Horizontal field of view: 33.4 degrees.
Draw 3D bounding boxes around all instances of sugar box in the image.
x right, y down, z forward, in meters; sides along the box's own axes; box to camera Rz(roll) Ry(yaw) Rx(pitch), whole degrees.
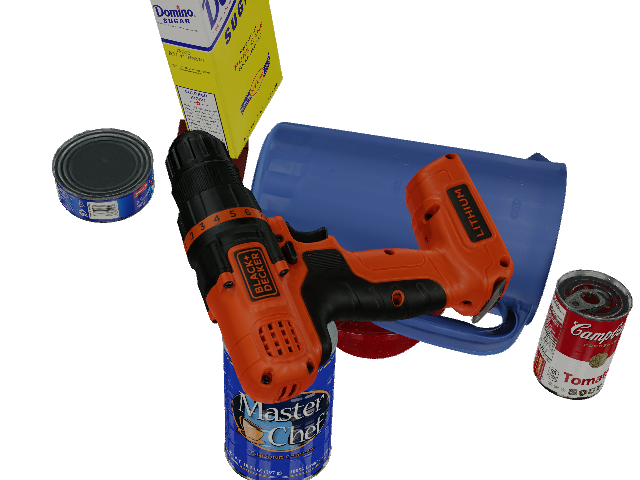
[{"bbox_3d":[-0.071,-0.151,0.759,0.048,0.093,0.176,16,-32,15],"label":"sugar box"}]

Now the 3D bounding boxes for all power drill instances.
[{"bbox_3d":[0.009,-0.002,0.659,0.187,0.184,0.057,-12,-27,-21],"label":"power drill"}]

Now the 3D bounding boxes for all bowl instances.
[{"bbox_3d":[0.059,0.084,1.189,0.162,0.055,0.162,-1,27,0],"label":"bowl"}]

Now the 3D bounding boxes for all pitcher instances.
[{"bbox_3d":[0.066,-0.012,0.856,0.243,0.145,0.149,12,16,5],"label":"pitcher"}]

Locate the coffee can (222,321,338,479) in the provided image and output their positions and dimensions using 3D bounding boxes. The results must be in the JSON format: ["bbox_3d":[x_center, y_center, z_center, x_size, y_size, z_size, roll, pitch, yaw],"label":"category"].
[{"bbox_3d":[-0.038,0.138,0.977,0.103,0.140,0.103,2,33,-1],"label":"coffee can"}]

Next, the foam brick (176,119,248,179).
[{"bbox_3d":[-0.119,-0.095,1.163,0.078,0.051,0.053,6,30,-6],"label":"foam brick"}]

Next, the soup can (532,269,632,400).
[{"bbox_3d":[0.237,0.087,0.975,0.068,0.102,0.068,4,37,-3],"label":"soup can"}]

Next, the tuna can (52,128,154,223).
[{"bbox_3d":[-0.187,-0.056,0.924,0.086,0.086,0.034,0,-41,-4],"label":"tuna can"}]
